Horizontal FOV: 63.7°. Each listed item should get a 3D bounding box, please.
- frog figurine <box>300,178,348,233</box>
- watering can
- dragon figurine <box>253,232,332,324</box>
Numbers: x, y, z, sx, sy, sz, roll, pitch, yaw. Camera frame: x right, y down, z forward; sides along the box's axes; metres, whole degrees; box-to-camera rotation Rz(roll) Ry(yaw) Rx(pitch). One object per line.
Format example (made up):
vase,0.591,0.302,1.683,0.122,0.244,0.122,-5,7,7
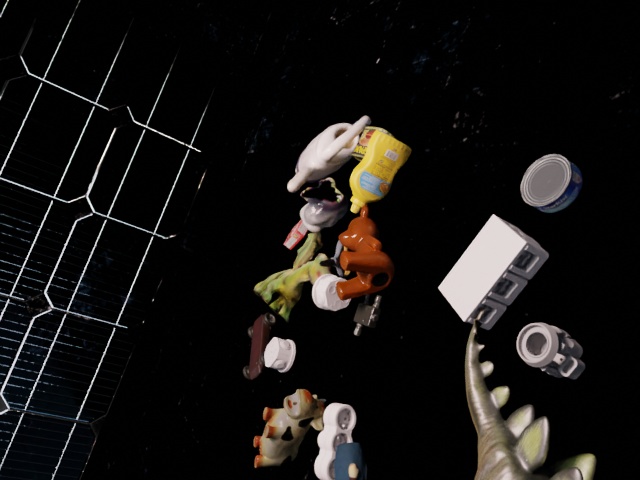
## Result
frog figurine,0.004,-0.067,1.338,0.123,0.155,0.140,23,48,10
watering can,0.001,-0.210,1.347,0.353,0.103,0.222,-44,7,-28
dragon figurine,-0.068,0.081,1.373,0.121,0.244,0.412,42,-8,-19
